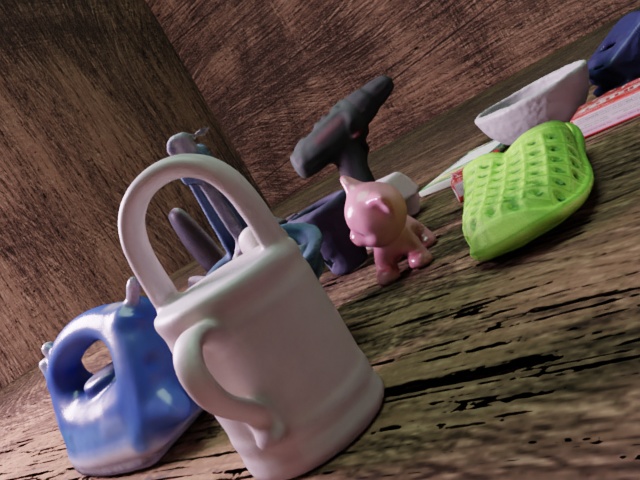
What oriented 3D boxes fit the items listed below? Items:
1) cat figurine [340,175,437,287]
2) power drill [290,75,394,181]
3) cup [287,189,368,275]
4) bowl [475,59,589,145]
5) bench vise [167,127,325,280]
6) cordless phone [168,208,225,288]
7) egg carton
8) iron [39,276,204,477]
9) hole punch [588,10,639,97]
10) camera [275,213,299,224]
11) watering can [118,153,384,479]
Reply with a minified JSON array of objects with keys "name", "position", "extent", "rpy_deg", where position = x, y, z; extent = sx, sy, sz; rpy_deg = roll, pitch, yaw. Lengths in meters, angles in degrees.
[{"name":"cat figurine","position":[0.064,-0.022,0.588],"extent":[0.067,0.118,0.128],"rpy_deg":[-28,8,17]},{"name":"power drill","position":[0.074,-0.149,1.013],"extent":[0.230,0.208,0.075],"rpy_deg":[-32,8,-6]},{"name":"cup","position":[0.007,0.003,0.731],"extent":[0.117,0.095,0.092],"rpy_deg":[-29,8,14]},{"name":"bowl","position":[0.312,-0.182,0.817],"extent":[0.167,0.075,0.167],"rpy_deg":[-30,8,5]},{"name":"bench vise","position":[-0.074,0.011,0.522],"extent":[0.122,0.220,0.207],"rpy_deg":[-34,9,-19]},{"name":"cordless phone","position":[-0.166,0.033,0.856],"extent":[0.094,0.185,0.147],"rpy_deg":[-34,9,-23]},{"name":"egg carton","position":[0.075,-0.038,0.821],"extent":[0.107,0.069,0.151],"rpy_deg":[-22,12,47]},{"name":"iron","position":[-0.200,0.130,0.537],"extent":[0.257,0.141,0.119],"rpy_deg":[-26,10,33]},{"name":"hole punch","position":[0.442,-0.273,0.844],"extent":[0.101,0.091,0.108],"rpy_deg":[-30,8,8]},{"name":"camera","position":[-0.069,0.016,0.908],"extent":[0.136,0.101,0.143],"rpy_deg":[-22,12,48]},{"name":"watering can","position":[-0.051,0.038,0.362],"extent":[0.101,0.194,0.172],"rpy_deg":[-32,8,-5]}]
